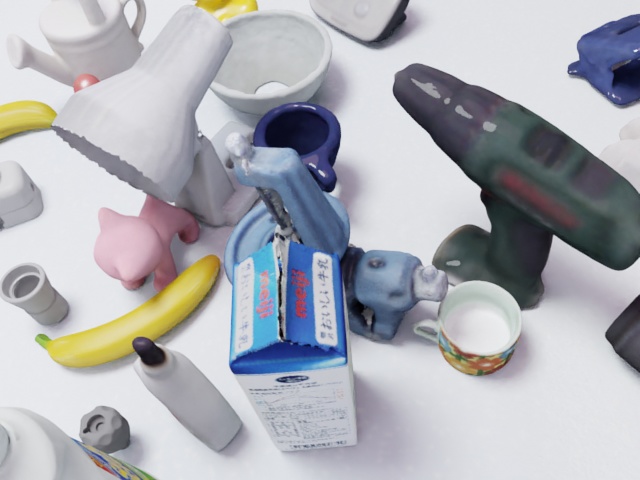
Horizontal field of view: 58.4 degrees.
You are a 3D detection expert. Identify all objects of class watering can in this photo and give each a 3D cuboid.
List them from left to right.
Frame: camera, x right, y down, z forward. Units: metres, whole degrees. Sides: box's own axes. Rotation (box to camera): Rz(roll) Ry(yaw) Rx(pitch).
[{"bbox_3d":[-0.292,-0.258,0.699,0.100,0.194,0.173,16,60,16],"label":"watering can"}]

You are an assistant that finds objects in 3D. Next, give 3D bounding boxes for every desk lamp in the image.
[{"bbox_3d":[-0.135,-0.107,0.573,0.117,0.214,0.203,25,62,20],"label":"desk lamp"}]

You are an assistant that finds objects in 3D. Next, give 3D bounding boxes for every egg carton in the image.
[{"bbox_3d":[0.368,-0.065,0.587,0.150,0.069,0.107,36,67,25],"label":"egg carton"}]

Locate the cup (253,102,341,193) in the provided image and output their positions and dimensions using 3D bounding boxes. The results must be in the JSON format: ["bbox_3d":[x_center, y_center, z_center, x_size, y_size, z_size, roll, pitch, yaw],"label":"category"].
[{"bbox_3d":[-0.013,-0.077,0.614,0.092,0.095,0.117,-28,58,-13],"label":"cup"}]

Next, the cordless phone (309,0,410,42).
[{"bbox_3d":[0.050,-0.367,0.746,0.147,0.185,0.094,38,67,26],"label":"cordless phone"}]

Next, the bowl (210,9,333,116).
[{"bbox_3d":[-0.064,-0.210,0.719,0.167,0.075,0.167,-2,56,4],"label":"bowl"}]

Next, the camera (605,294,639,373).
[{"bbox_3d":[0.324,0.090,0.470,0.143,0.101,0.136,-36,61,-17],"label":"camera"}]

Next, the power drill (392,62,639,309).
[{"bbox_3d":[0.156,-0.029,0.499,0.229,0.209,0.076,32,65,23],"label":"power drill"}]

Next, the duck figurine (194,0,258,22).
[{"bbox_3d":[-0.142,-0.341,0.805,0.104,0.086,0.077,-2,56,4],"label":"duck figurine"}]

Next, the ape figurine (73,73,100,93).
[{"bbox_3d":[-0.271,-0.159,0.693,0.077,0.092,0.076,-4,56,3],"label":"ape figurine"}]

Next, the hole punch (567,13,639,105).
[{"bbox_3d":[0.371,-0.232,0.685,0.109,0.091,0.101,-27,58,-12],"label":"hole punch"}]

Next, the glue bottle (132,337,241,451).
[{"bbox_3d":[-0.113,0.114,0.450,0.078,0.173,0.037,29,64,22],"label":"glue bottle"}]

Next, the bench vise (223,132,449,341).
[{"bbox_3d":[0.005,-0.008,0.492,0.207,0.220,0.121,-1,56,5],"label":"bench vise"}]

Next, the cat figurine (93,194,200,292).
[{"bbox_3d":[-0.178,-0.004,0.567,0.067,0.118,0.128,6,57,9],"label":"cat figurine"}]
